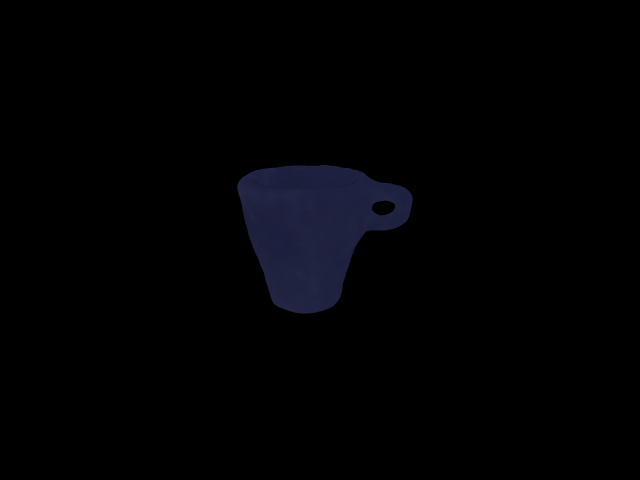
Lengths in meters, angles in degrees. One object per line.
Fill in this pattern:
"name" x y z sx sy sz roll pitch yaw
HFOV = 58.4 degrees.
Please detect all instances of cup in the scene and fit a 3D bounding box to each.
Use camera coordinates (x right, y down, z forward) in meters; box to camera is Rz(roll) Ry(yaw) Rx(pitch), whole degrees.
"cup" 0.004 0.001 0.400 0.117 0.095 0.092 2 19 7
